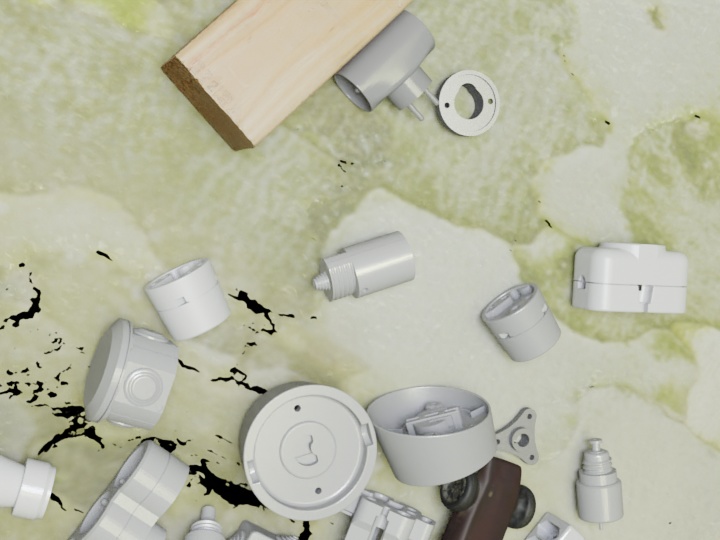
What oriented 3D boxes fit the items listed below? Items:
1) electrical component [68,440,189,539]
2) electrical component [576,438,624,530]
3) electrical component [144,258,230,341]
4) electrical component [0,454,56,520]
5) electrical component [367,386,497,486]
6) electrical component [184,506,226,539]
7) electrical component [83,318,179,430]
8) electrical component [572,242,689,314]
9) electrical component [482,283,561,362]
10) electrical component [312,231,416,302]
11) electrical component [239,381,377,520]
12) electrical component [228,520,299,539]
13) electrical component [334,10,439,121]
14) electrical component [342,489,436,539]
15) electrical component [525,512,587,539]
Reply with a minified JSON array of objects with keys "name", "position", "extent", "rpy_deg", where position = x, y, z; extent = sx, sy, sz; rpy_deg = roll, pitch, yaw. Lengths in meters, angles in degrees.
[{"name":"electrical component","position":[-0.176,0.209,0.839],"extent":[0.074,0.052,0.138],"rpy_deg":[38,82,-16]},{"name":"electrical component","position":[0.214,0.190,0.963],"extent":[0.040,0.040,0.078],"rpy_deg":[-7,95,-16]},{"name":"electrical component","position":[-0.133,0.023,0.841],"extent":[0.055,0.055,0.047],"rpy_deg":[-27,104,-14]},{"name":"electrical component","position":[-0.263,0.163,0.814],"extent":[0.055,0.045,0.045],"rpy_deg":[17,88,-17]},{"name":"electrical component","position":[0.062,0.132,0.885],"extent":[0.099,0.099,0.064],"rpy_deg":[-22,105,-15]},{"name":"electrical component","position":[-0.123,0.216,0.855],"extent":[0.035,0.061,0.035],"rpy_deg":[0,132,0]},{"name":"electrical component","position":[-0.175,0.081,0.818],"extent":[0.051,0.080,0.080],"rpy_deg":[20,88,-22]},{"name":"electrical component","position":[0.240,0.006,0.952],"extent":[0.095,0.054,0.059],"rpy_deg":[2,93,-17]},{"name":"electrical component","position":[0.140,0.046,0.925],"extent":[0.055,0.055,0.047],"rpy_deg":[-37,106,-12]},{"name":"electrical component","position":[0.000,0.000,0.885],"extent":[0.081,0.043,0.043],"rpy_deg":[-18,98,-15]},{"name":"electrical component","position":[-0.047,0.141,0.870],"extent":[0.108,0.060,0.108],"rpy_deg":[-1,94,-17]},{"name":"electrical component","position":[-0.075,0.262,0.875],"extent":[0.100,0.048,0.099],"rpy_deg":[31,84,-16]},{"name":"electrical component","position":[0.032,-0.158,0.884],"extent":[0.077,0.044,0.079],"rpy_deg":[-46,104,-9]},{"name":"electrical component","position":[0.016,0.221,0.893],"extent":[0.078,0.058,0.057],"rpy_deg":[22,90,12]},{"name":"electrical component","position":[0.175,0.274,0.952],"extent":[0.076,0.047,0.083],"rpy_deg":[44,81,-14]}]
